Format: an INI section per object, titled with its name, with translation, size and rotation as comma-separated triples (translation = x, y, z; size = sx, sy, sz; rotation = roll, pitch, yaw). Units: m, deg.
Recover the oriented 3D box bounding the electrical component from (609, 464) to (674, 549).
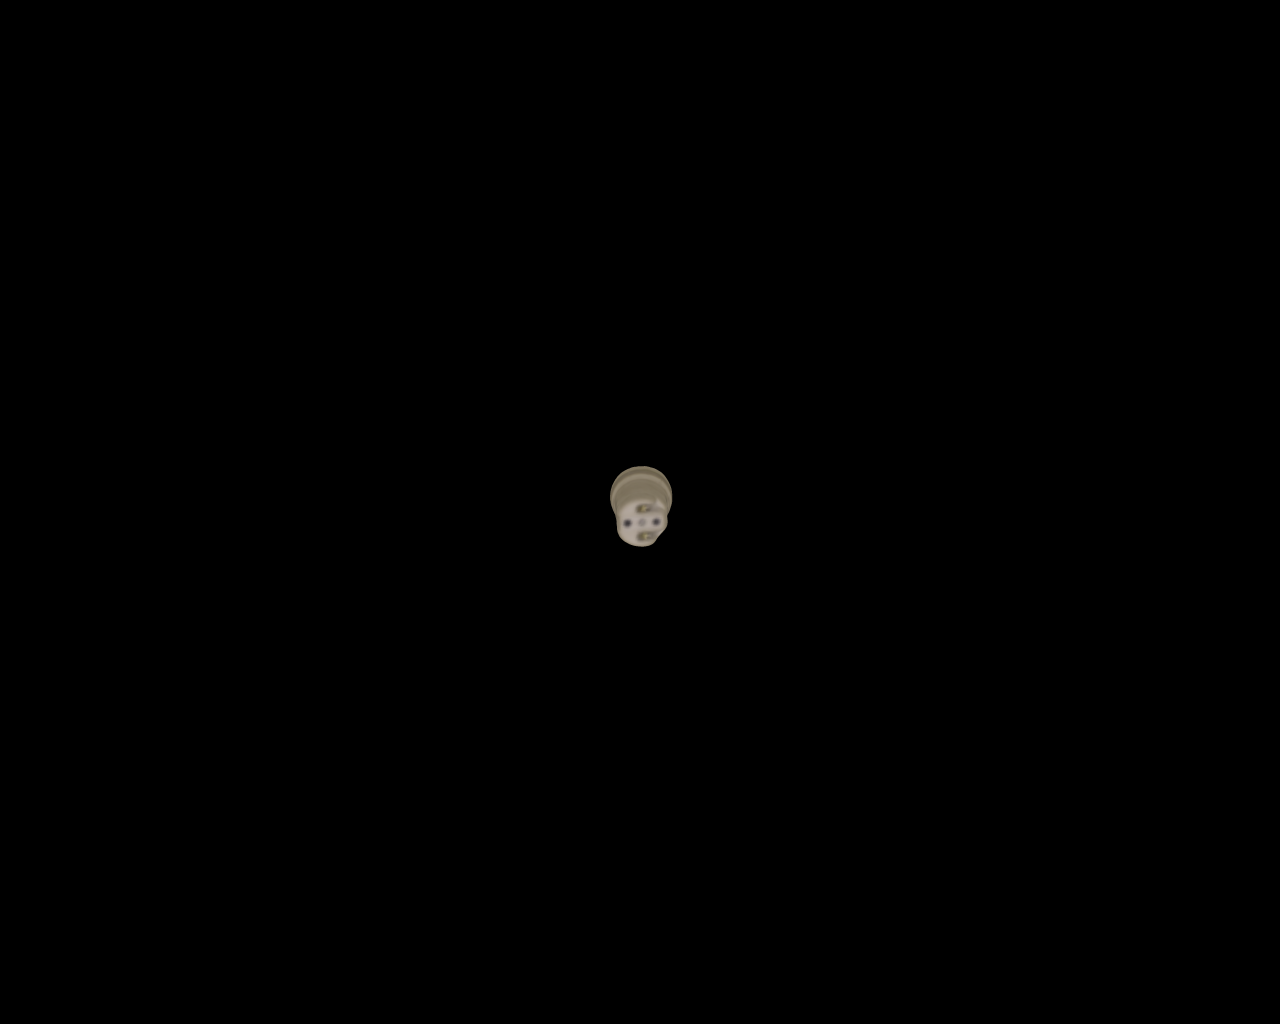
[electrical component]
translation = 0.001, -0.003, 0.650
size = 0.040, 0.040, 0.046
rotation = 0, 24, 0
